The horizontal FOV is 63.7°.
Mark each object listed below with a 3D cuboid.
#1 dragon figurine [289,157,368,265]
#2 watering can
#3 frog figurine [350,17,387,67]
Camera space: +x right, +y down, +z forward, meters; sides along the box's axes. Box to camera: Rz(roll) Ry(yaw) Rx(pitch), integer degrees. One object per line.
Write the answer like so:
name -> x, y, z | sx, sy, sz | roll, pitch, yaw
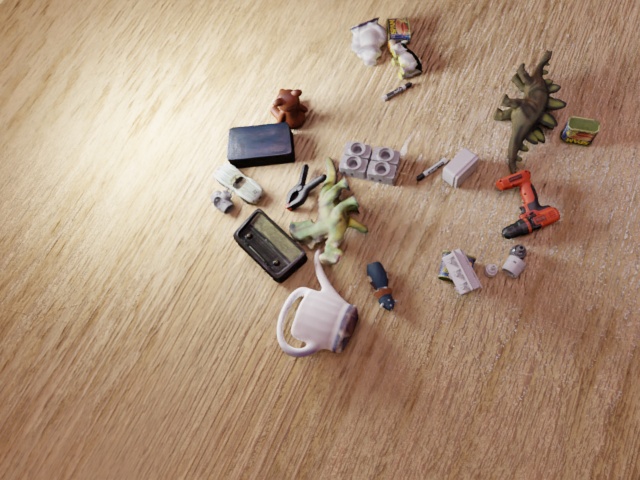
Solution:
dragon figurine -> 0.005, -0.083, 1.659 | 0.242, 0.120, 0.419 | -28, 51, 2
watering can -> 0.011, 0.196, 1.536 | 0.225, 0.102, 0.354 | 18, 62, 14
frog figurine -> 0.185, -0.726, 1.912 | 0.138, 0.123, 0.158 | -20, 103, -9
